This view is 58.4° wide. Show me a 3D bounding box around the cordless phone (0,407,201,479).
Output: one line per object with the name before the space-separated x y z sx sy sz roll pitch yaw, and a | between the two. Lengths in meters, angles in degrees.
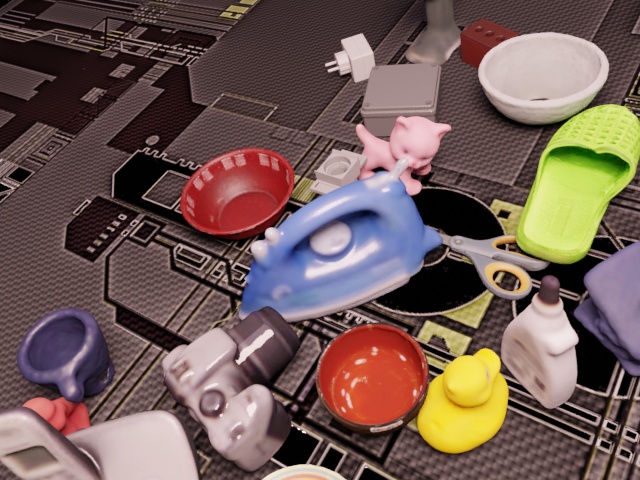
cordless phone | -0.203 0.198 0.527 0.147 0.185 0.094 -20 49 -1

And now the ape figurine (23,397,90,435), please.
ape figurine | -0.282 0.199 0.608 0.076 0.092 0.078 -4 51 12

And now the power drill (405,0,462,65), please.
power drill | 0.172 -0.387 0.893 0.075 0.209 0.230 22 60 29

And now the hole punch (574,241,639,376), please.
hole punch | 0.324 0.062 0.561 0.109 0.091 0.101 -27 50 -8

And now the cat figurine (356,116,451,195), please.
cat figurine | 0.105 -0.125 0.756 0.127 0.118 0.067 15 57 26

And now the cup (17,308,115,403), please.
cup | -0.271 0.147 0.647 0.092 0.095 0.117 -30 50 -10

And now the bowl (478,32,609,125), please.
bowl | 0.308 -0.214 0.804 0.167 0.075 0.167 -7 50 9

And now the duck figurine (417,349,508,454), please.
duck figurine | 0.135 0.147 0.545 0.105 0.086 0.077 -39 52 -18

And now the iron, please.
iron | 0.006 0.002 0.661 0.258 0.142 0.118 -26 50 -7

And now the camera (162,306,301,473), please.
camera | -0.080 0.138 0.599 0.137 0.101 0.142 -40 53 -18

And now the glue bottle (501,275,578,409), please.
glue bottle | 0.202 0.086 0.519 0.037 0.173 0.078 -29 50 -10
